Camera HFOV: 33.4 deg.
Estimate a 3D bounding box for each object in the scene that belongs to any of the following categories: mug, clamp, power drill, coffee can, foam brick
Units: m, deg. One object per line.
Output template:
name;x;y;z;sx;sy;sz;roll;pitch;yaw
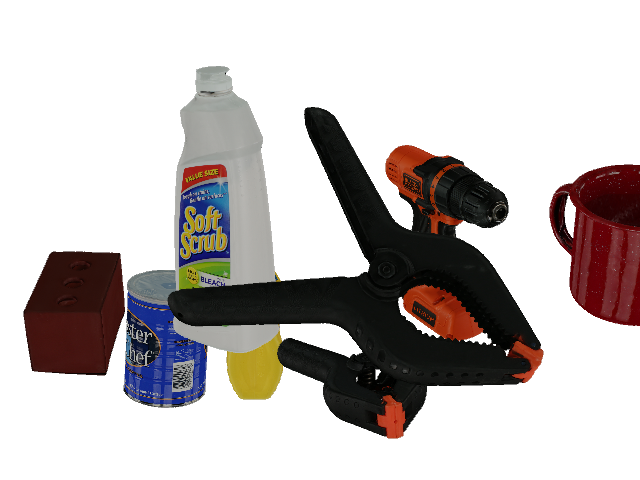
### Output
mug;0.207;0.000;0.739;0.093;0.081;0.117;-27;39;-34
clamp;0.027;0.030;0.626;0.210;0.164;0.036;36;-21;14
clamp;0.026;0.106;0.840;0.120;0.039;0.171;-12;15;1
power drill;0.134;0.006;1.103;0.057;0.188;0.185;-15;26;-22
coffee can;-0.187;0.119;1.307;0.103;0.140;0.103;5;18;-2
foam brick;-0.169;0.049;0.741;0.053;0.051;0.078;2;31;-1

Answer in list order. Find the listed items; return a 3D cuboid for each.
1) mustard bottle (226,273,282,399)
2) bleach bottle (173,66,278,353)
mustard bottle;-0.070;0.081;1.152;0.058;0.096;0.191;-1;28;-2
bleach bottle;-0.092;-0.029;0.950;0.103;0.251;0.067;14;28;36
